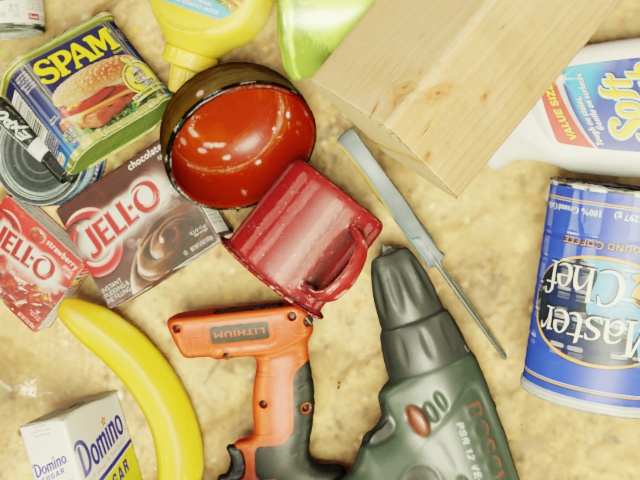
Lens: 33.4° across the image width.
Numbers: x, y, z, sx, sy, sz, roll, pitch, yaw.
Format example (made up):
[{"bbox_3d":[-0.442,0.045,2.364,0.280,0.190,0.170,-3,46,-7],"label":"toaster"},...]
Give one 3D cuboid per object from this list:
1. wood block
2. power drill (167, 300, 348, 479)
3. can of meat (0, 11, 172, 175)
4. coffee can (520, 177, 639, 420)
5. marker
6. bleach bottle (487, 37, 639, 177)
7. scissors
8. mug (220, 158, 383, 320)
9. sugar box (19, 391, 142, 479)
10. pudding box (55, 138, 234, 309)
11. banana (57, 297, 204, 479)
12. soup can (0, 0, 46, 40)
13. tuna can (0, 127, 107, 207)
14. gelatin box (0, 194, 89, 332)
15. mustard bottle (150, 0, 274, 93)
[{"bbox_3d":[0.106,-0.142,0.673,0.206,0.090,0.091,-51,43,0],"label":"wood block"},{"bbox_3d":[-0.063,0.143,0.785,0.184,0.057,0.187,-8,94,-3],"label":"power drill"},{"bbox_3d":[-0.171,-0.107,0.793,0.084,0.102,0.058,51,150,4],"label":"can of meat"},{"bbox_3d":[0.191,0.035,0.695,0.103,0.102,0.140,9,97,15],"label":"coffee can"},{"bbox_3d":[-0.229,-0.085,0.813,0.121,0.020,0.020,42,104,9],"label":"marker"},{"bbox_3d":[0.200,-0.080,0.705,0.251,0.068,0.102,-4,93,19],"label":"bleach bottle"},{"bbox_3d":[0.069,-0.004,0.764,0.016,0.096,0.201,-36,115,3],"label":"scissors"},{"bbox_3d":[-0.005,0.001,0.745,0.093,0.117,0.081,36,94,-33],"label":"mug"},{"bbox_3d":[-0.168,0.212,0.821,0.048,0.093,0.176,-13,91,16],"label":"sugar box"},{"bbox_3d":[-0.135,-0.013,0.818,0.114,0.039,0.090,-31,86,17],"label":"pudding box"},{"bbox_3d":[-0.134,0.126,0.818,0.037,0.069,0.198,-13,99,58],"label":"banana"},{"bbox_3d":[-0.250,-0.209,0.821,0.069,0.068,0.102,-3,95,16],"label":"soup can"},{"bbox_3d":[-0.214,-0.069,0.840,0.086,0.033,0.086,2,95,16],"label":"tuna can"},{"bbox_3d":[-0.234,0.017,0.855,0.089,0.030,0.073,41,104,9],"label":"gelatin box"},{"bbox_3d":[-0.074,-0.198,0.774,0.096,0.058,0.192,23,101,21],"label":"mustard bottle"}]
